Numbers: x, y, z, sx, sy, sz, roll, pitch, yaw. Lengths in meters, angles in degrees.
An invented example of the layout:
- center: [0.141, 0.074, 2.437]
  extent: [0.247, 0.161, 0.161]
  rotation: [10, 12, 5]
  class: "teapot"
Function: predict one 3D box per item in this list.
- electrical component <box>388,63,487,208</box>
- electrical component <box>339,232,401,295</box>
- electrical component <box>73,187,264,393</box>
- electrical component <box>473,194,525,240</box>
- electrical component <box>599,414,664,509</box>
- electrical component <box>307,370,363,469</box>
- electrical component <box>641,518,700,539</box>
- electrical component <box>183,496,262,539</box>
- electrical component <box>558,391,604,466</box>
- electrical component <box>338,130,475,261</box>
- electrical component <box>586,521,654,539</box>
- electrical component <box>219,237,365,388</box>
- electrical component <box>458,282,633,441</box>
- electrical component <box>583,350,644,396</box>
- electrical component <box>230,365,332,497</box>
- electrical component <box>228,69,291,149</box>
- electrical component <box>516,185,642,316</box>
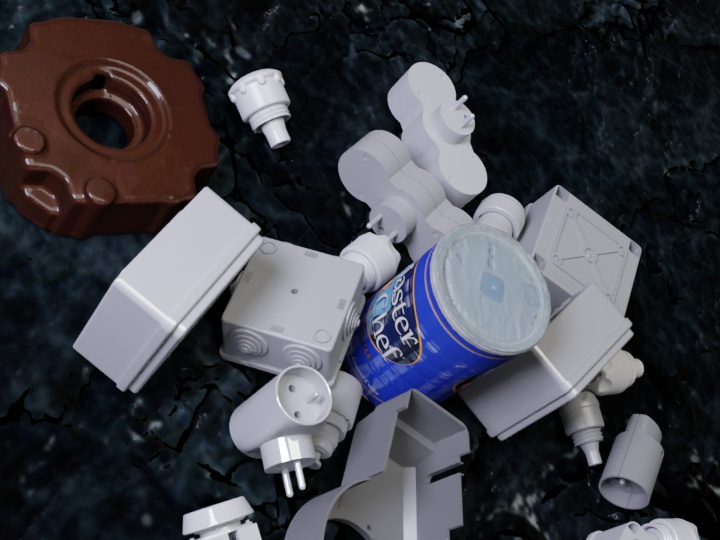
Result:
- center: [0.078, -0.128, 0.967]
  extent: [0.052, 0.074, 0.138]
  rotation: [-5, 68, -35]
  class: "electrical component"
- center: [0.000, 0.000, 0.866]
  extent: [0.043, 0.043, 0.062]
  rotation: [50, 51, 1]
  class: "electrical component"
- center: [-0.130, 0.015, 0.731]
  extent: [0.056, 0.109, 0.108]
  rotation: [40, 50, -4]
  class: "electrical component"
- center: [0.120, -0.036, 0.962]
  extent: [0.045, 0.045, 0.055]
  rotation: [39, 50, -9]
  class: "electrical component"
- center: [0.239, 0.161, 0.930]
  extent: [0.043, 0.043, 0.081]
  rotation: [40, 50, -8]
  class: "electrical component"
- center: [-0.024, 0.109, 0.791]
  extent: [0.040, 0.040, 0.078]
  rotation: [30, 52, -16]
  class: "electrical component"
- center: [0.252, 0.230, 0.900]
  extent: [0.062, 0.043, 0.043]
  rotation: [8, 61, -28]
  class: "electrical component"
- center: [-0.089, 0.182, 0.707]
  extent: [0.066, 0.048, 0.055]
  rotation: [-11, 79, -37]
  class: "electrical component"
- center: [0.193, 0.137, 0.920]
  extent: [0.035, 0.035, 0.061]
  rotation: [-1, 68, -33]
  class: "electrical component"
- center: [0.033, -0.047, 0.908]
  extent: [0.138, 0.052, 0.074]
  rotation: [47, 50, -1]
  class: "electrical component"
- center: [0.197, 0.263, 0.837]
  extent: [0.078, 0.057, 0.113]
  rotation: [46, 50, -3]
  class: "electrical component"
- center: [-0.048, 0.029, 0.792]
  extent: [0.100, 0.048, 0.099]
  rotation: [15, 52, 8]
  class: "electrical component"
- center: [0.151, 0.075, 0.880]
  extent: [0.056, 0.109, 0.109]
  rotation: [51, 50, 4]
  class: "electrical component"
- center: [0.227, 0.090, 0.962]
  extent: [0.062, 0.043, 0.043]
  rotation: [0, 65, -34]
  class: "electrical component"
- center: [-0.052, 0.116, 0.745]
  extent: [0.043, 0.077, 0.079]
  rotation: [0, 65, -33]
  class: "electrical component"
- center: [-0.077, -0.131, 0.890]
  extent: [0.048, 0.048, 0.062]
  rotation: [-20, 83, -39]
  class: "electrical component"
- center: [0.192, -0.002, 0.983]
  extent: [0.109, 0.056, 0.108]
  rotation: [35, 51, -12]
  class: "electrical component"
